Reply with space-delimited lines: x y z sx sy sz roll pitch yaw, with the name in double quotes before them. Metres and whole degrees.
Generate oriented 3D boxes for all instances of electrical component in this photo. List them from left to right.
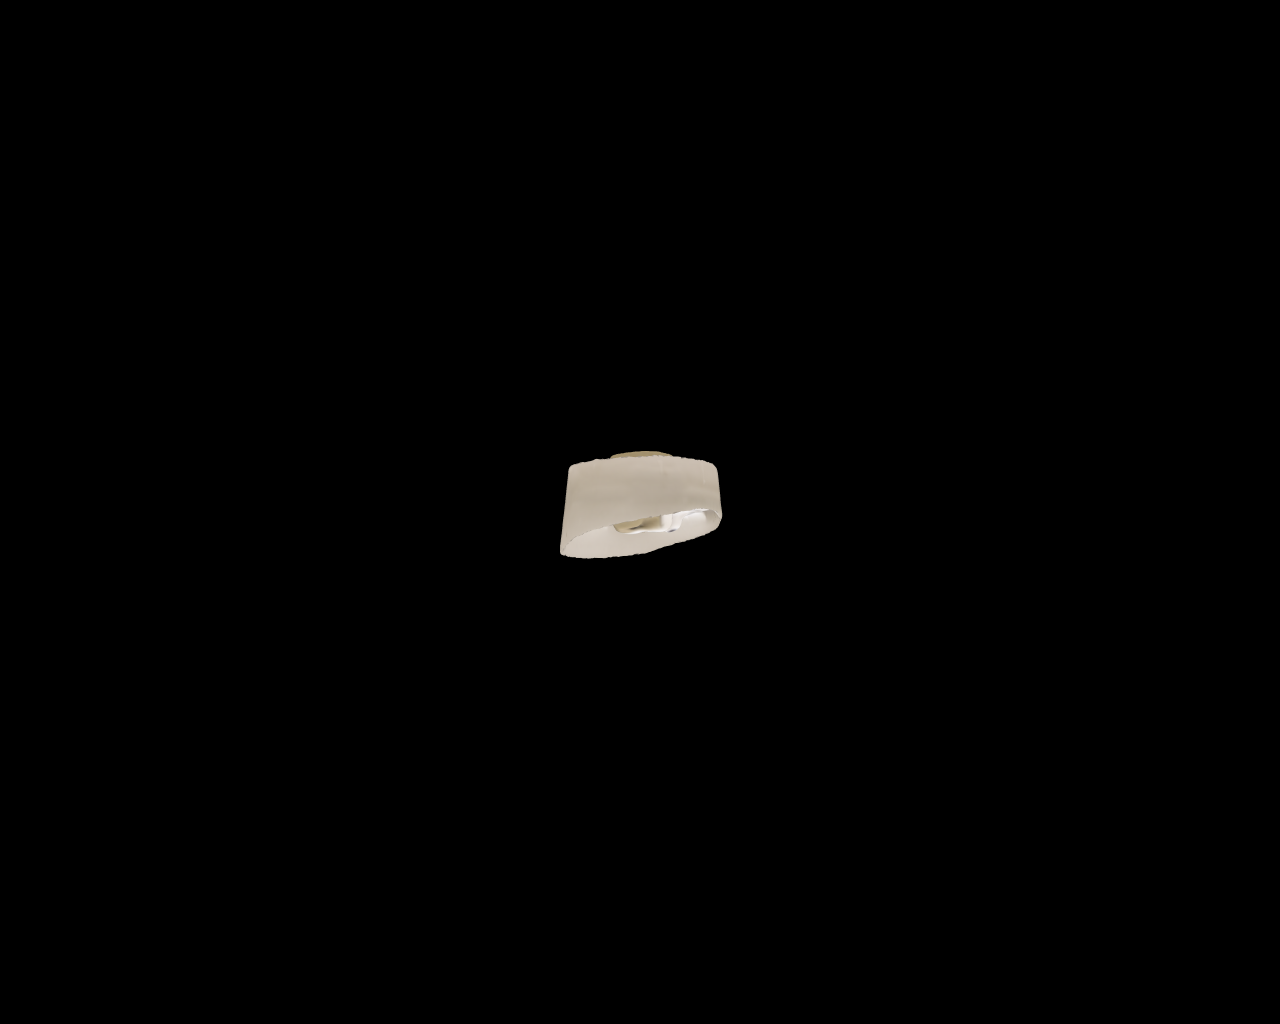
"electrical component" 0.001 -0.003 0.650 0.099 0.064 0.099 0 -7 0
